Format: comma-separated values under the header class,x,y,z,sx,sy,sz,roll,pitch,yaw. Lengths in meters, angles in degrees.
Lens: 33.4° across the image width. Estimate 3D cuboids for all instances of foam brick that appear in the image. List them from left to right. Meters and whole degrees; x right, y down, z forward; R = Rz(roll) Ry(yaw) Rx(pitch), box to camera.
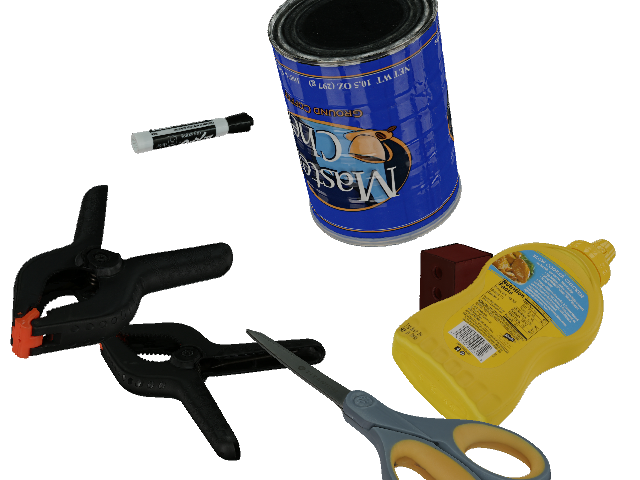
class,x,y,z,sx,sy,sz,roll,pitch,yaw
foam brick,0.133,0.048,1.055,0.051,0.078,0.053,-12,20,-34

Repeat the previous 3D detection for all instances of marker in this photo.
class,x,y,z,sx,sy,sz,roll,pitch,yaw
marker,-0.119,-0.103,1.009,0.120,0.020,0.020,-15,7,-26

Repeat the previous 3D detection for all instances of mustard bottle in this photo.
class,x,y,z,sx,sy,sz,roll,pitch,yaw
mustard bottle,0.151,0.055,0.791,0.191,0.096,0.058,-34,-29,-24

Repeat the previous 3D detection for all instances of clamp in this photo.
class,x,y,z,sx,sy,sz,roll,pitch,yaw
clamp,-0.152,0.017,0.711,0.120,0.039,0.171,26,33,25
clamp,-0.111,0.114,0.982,0.210,0.036,0.164,19,36,30

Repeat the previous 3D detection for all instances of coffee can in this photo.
class,x,y,z,sx,sy,sz,roll,pitch,yaw
coffee can,0.031,-0.081,0.673,0.103,0.140,0.103,-8,40,7

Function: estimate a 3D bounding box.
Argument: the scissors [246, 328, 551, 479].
class,x,y,z,sx,sy,sz,roll,pitch,yaw
scissors,0.043,0.091,0.572,0.096,0.016,0.202,-7,29,-26
